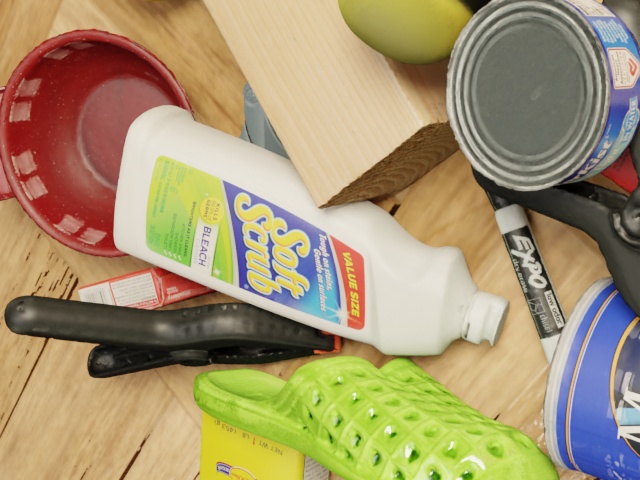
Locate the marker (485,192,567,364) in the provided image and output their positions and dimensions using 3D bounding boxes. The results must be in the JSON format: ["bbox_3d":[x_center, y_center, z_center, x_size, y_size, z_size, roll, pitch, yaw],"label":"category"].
[{"bbox_3d":[0.119,0.011,0.611,0.020,0.020,0.121,-23,85,40],"label":"marker"}]

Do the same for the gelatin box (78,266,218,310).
[{"bbox_3d":[-0.118,0.035,0.773,0.089,0.073,0.030,-14,90,40],"label":"gelatin box"}]

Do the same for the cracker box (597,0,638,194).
[{"bbox_3d":[0.198,-0.087,0.491,0.214,0.071,0.164,39,123,25],"label":"cracker box"}]

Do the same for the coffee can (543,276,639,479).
[{"bbox_3d":[0.194,0.082,0.512,0.141,0.102,0.103,14,109,36],"label":"coffee can"}]

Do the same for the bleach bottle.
[{"bbox_3d":[-0.004,0.001,0.658,0.251,0.068,0.103,20,113,18],"label":"bleach bottle"}]

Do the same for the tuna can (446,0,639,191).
[{"bbox_3d":[0.098,-0.066,0.470,0.086,0.033,0.086,12,106,46],"label":"tuna can"}]

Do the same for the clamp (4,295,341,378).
[{"bbox_3d":[-0.093,0.063,0.712,0.210,0.164,0.036,-4,72,14],"label":"clamp"}]

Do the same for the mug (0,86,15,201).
[{"bbox_3d":[-0.223,-0.080,0.832,0.117,0.093,0.081,-15,97,4],"label":"mug"}]

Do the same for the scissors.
[{"bbox_3d":[-0.028,-0.084,0.710,0.096,0.016,0.202,24,114,31],"label":"scissors"}]

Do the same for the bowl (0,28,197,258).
[{"bbox_3d":[-0.149,-0.071,0.768,0.162,0.055,0.162,5,105,18],"label":"bowl"}]

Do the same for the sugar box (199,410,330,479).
[{"bbox_3d":[-0.044,0.207,0.770,0.093,0.048,0.176,16,109,35],"label":"sugar box"}]

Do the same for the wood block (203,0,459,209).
[{"bbox_3d":[0.005,-0.133,0.625,0.091,0.090,0.206,-38,75,38],"label":"wood block"}]

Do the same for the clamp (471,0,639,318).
[{"bbox_3d":[0.142,-0.012,0.487,0.120,0.039,0.171,-46,67,48],"label":"clamp"}]
